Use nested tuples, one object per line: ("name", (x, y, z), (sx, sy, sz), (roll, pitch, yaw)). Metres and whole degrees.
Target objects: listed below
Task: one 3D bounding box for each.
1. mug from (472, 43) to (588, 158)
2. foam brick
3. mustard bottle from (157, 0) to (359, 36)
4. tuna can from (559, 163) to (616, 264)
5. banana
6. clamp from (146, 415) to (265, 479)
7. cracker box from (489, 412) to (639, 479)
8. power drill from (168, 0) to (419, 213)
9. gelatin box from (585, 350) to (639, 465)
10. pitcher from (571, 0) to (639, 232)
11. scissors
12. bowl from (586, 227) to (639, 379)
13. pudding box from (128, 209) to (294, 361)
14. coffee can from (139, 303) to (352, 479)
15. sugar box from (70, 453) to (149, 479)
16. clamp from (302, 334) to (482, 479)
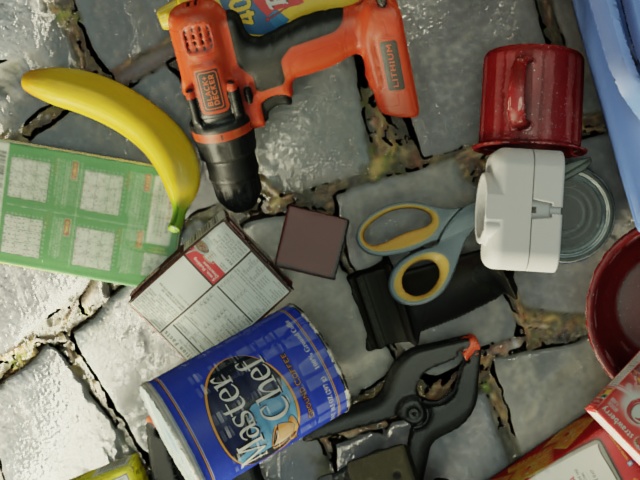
("mug", (0.168, -0.113, 0.861), (0.093, 0.117, 0.081), (2, 87, 24))
("foam brick", (-0.006, 0.001, 0.889), (0.053, 0.078, 0.051), (13, 92, 0))
("mustard bottle", (-0.043, -0.214, 0.890), (0.191, 0.058, 0.096), (-18, 98, 3))
("tuna can", (0.204, -0.023, 0.901), (0.086, 0.034, 0.086), (0, 92, 2))
("banana", (-0.164, -0.094, 0.897), (0.198, 0.037, 0.069), (42, 61, 14))
("clamp", (-0.085, 0.235, 0.923), (0.210, 0.036, 0.164), (44, 93, -4))
("cracker box", (0.199, 0.269, 0.897), (0.214, 0.072, 0.164), (-36, 90, 4))
("power drill", (-0.017, -0.119, 0.872), (0.187, 0.057, 0.184), (-12, 118, 1))
("gelatin box", (0.268, 0.140, 0.845), (0.073, 0.030, 0.089), (-44, 90, -7))
("pitcher", (0.266, -0.129, 0.815), (0.149, 0.145, 0.243), (-9, 80, -6))
("scissors", (0.131, -0.004, 0.878), (0.202, 0.016, 0.096), (-10, 84, 5))
("bowl", (0.298, 0.057, 0.891), (0.162, 0.055, 0.162), (0, 93, 2))
("pudding box", (-0.092, 0.045, 0.908), (0.113, 0.039, 0.090), (-41, 103, 5))
("coffee can", (-0.060, 0.129, 0.864), (0.140, 0.103, 0.103), (-28, 91, -17))
("sugar box", (-0.168, 0.285, 0.925), (0.093, 0.048, 0.176), (-22, 95, 3))
("clamp", (0.083, 0.156, 0.913), (0.171, 0.039, 0.120), (-40, 98, 9))
